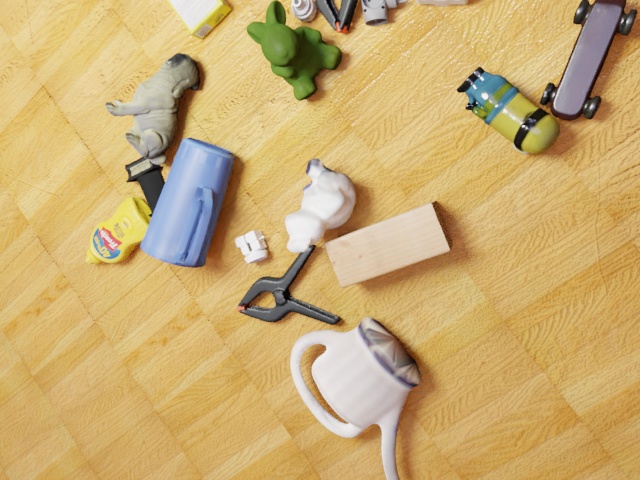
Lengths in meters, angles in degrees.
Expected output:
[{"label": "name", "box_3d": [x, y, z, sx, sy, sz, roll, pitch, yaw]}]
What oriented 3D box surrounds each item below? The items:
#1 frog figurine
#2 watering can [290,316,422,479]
[{"label": "frog figurine", "box_3d": [0.003, -0.047, 0.932, 0.122, 0.163, 0.134, 21, 141, -16]}, {"label": "watering can", "box_3d": [0.099, 0.296, 0.964, 0.222, 0.104, 0.349, -45, 82, 15]}]
